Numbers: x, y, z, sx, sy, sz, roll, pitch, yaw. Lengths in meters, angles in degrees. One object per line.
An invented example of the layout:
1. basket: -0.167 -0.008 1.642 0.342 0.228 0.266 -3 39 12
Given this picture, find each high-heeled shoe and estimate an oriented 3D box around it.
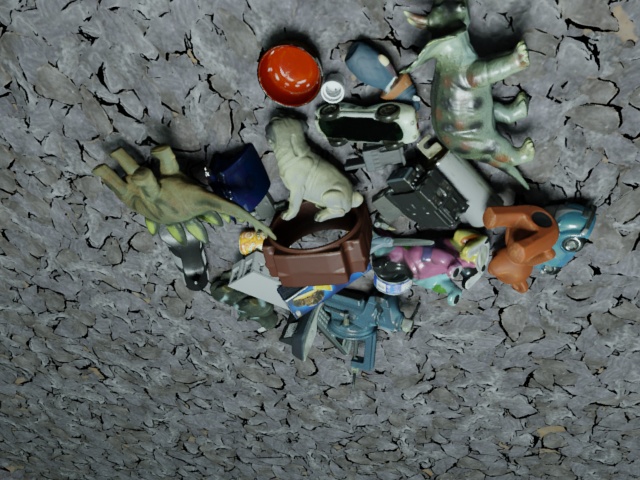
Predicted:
1. high-heeled shoe: -0.316 0.005 1.244 0.086 0.145 0.248 -17 99 -11

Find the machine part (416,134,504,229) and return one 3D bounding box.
1. machine part: 0.264 -0.103 1.006 0.243 0.079 0.079 40 126 -22

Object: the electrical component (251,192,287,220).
1. electrical component: -0.120 -0.077 1.143 0.094 0.021 0.063 -13 125 22

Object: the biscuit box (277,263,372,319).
1. biscuit box: 0.011 0.083 1.158 0.203 0.063 0.059 -33 121 -8

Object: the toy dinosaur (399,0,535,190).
1. toy dinosaur: 0.246 -0.218 0.885 0.192 0.131 0.404 -4 130 20

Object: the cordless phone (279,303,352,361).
1. cordless phone: 0.002 0.244 1.303 0.089 0.147 0.184 -26 118 38

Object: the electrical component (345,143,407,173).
1. electrical component: 0.100 -0.164 0.993 0.119 0.075 0.047 -5 129 19

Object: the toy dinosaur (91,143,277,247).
1. toy dinosaur: -0.285 -0.082 1.038 0.472 0.105 0.198 14 146 38

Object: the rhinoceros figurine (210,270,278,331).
1. rhinoceros figurine: -0.182 0.156 1.316 0.190 0.073 0.112 34 126 -16

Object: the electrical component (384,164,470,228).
1. electrical component: 0.187 -0.080 0.986 0.134 0.058 0.115 41 161 -19

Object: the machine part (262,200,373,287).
1. machine part: -0.002 -0.003 1.063 0.202 0.201 0.087 -5 126 16

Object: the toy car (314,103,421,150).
1. toy car: 0.079 -0.204 0.950 0.202 0.056 0.073 10 140 33

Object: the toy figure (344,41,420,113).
1. toy figure: 0.113 -0.272 0.909 0.154 0.064 0.058 32 89 -22

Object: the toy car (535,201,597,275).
1. toy car: 0.452 -0.014 1.038 0.103 0.109 0.161 34 143 12

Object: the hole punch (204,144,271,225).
1. hole punch: -0.159 -0.116 1.063 0.092 0.116 0.142 -12 126 11

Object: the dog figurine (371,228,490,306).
1. dog figurine: 0.215 0.028 1.117 0.219 0.191 0.108 26 144 37

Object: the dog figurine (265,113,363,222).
1. dog figurine: -0.009 -0.143 1.009 0.172 0.121 0.190 -5 121 -1

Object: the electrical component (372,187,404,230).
1. electrical component: 0.149 -0.065 1.083 0.102 0.045 0.078 -26 122 29

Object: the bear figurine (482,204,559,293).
1. bear figurine: 0.355 0.023 1.004 0.132 0.120 0.195 -14 148 -21

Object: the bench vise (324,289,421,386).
1. bench vise: 0.111 0.216 1.263 0.224 0.129 0.240 8 113 14
